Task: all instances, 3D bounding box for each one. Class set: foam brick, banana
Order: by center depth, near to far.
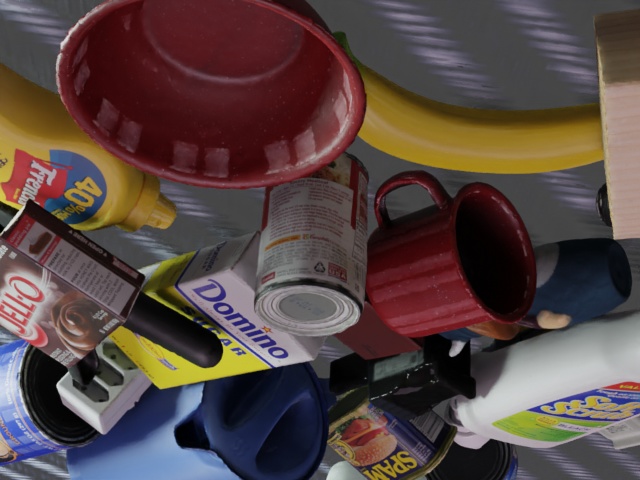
[{"bbox_3d":[0.092,-0.067,0.612,0.197,0.037,0.070,10,147,-9],"label":"banana"},{"bbox_3d":[0.036,0.046,0.782,0.053,0.051,0.078,-15,141,32],"label":"foam brick"}]

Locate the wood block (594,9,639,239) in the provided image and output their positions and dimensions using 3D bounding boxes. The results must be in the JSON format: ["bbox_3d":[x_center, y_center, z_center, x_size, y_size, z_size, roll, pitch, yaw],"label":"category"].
[{"bbox_3d":[0.243,-0.068,0.520,0.206,0.090,0.091,-5,122,14],"label":"wood block"}]

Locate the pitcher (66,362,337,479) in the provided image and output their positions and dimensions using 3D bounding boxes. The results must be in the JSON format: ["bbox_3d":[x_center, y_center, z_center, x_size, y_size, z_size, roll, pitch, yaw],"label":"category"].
[{"bbox_3d":[-0.110,0.171,0.943,0.149,0.145,0.243,40,139,-25],"label":"pitcher"}]

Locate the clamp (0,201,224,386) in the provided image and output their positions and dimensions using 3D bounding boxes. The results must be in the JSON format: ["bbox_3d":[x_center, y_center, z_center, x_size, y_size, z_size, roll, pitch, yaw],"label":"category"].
[{"bbox_3d":[-0.170,0.027,0.738,0.165,0.036,0.210,-7,130,37],"label":"clamp"}]

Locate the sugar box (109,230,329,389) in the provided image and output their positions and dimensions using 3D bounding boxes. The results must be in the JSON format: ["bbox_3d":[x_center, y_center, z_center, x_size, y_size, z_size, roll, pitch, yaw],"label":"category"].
[{"bbox_3d":[-0.083,0.056,0.774,0.177,0.048,0.093,-16,123,45],"label":"sugar box"}]

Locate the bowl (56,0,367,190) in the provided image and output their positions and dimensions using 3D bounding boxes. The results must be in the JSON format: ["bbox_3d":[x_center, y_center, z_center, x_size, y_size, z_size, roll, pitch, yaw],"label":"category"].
[{"bbox_3d":[-0.055,-0.094,0.569,0.162,0.055,0.162,3,148,2],"label":"bowl"}]

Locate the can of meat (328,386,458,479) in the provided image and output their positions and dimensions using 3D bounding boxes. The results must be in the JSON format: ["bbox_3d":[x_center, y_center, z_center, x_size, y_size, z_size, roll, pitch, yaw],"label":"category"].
[{"bbox_3d":[0.057,0.169,0.943,0.084,0.057,0.102,43,139,-4],"label":"can of meat"}]

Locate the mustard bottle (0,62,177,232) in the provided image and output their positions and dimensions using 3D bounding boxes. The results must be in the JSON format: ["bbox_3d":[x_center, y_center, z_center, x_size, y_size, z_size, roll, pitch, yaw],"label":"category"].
[{"bbox_3d":[-0.171,-0.052,0.649,0.191,0.058,0.096,27,140,-32],"label":"mustard bottle"}]

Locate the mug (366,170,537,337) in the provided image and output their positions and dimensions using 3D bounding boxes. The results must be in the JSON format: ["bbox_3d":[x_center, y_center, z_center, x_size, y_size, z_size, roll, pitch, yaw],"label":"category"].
[{"bbox_3d":[0.076,0.008,0.696,0.082,0.093,0.117,-20,111,40],"label":"mug"}]

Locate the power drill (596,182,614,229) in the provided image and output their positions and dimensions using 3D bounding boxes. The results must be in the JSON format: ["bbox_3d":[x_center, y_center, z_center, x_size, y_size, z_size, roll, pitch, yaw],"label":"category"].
[{"bbox_3d":[0.281,0.006,0.683,0.185,0.057,0.187,-5,148,21],"label":"power drill"}]

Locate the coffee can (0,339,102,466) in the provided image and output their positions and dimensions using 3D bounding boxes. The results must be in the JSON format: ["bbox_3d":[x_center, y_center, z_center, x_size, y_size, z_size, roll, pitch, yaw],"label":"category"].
[{"bbox_3d":[-0.263,0.140,0.920,0.141,0.103,0.102,-19,141,32],"label":"coffee can"}]

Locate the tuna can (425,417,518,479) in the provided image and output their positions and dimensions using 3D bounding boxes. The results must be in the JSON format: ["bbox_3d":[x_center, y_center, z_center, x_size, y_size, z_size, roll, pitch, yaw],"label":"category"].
[{"bbox_3d":[0.138,0.203,0.984,0.086,0.086,0.033,-8,147,19],"label":"tuna can"}]

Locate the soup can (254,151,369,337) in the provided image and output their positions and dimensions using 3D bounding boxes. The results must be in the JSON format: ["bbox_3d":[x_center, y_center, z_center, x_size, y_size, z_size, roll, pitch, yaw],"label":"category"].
[{"bbox_3d":[-0.004,0.001,0.670,0.068,0.102,0.068,3,148,2],"label":"soup can"}]

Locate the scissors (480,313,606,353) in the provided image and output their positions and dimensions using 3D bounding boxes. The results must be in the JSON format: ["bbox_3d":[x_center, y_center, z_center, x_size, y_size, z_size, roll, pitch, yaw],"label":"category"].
[{"bbox_3d":[0.134,0.084,0.863,0.096,0.016,0.202,32,139,-33],"label":"scissors"}]

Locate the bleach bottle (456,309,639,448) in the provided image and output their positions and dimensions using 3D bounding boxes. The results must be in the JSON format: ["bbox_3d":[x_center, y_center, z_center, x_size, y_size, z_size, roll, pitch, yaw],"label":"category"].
[{"bbox_3d":[0.201,0.089,0.749,0.102,0.068,0.251,17,154,-18],"label":"bleach bottle"}]

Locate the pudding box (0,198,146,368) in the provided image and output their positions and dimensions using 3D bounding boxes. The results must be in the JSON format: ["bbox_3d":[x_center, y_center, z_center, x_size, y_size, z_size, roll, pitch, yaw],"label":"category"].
[{"bbox_3d":[-0.172,0.031,0.676,0.090,0.039,0.114,35,143,-14],"label":"pudding box"}]
